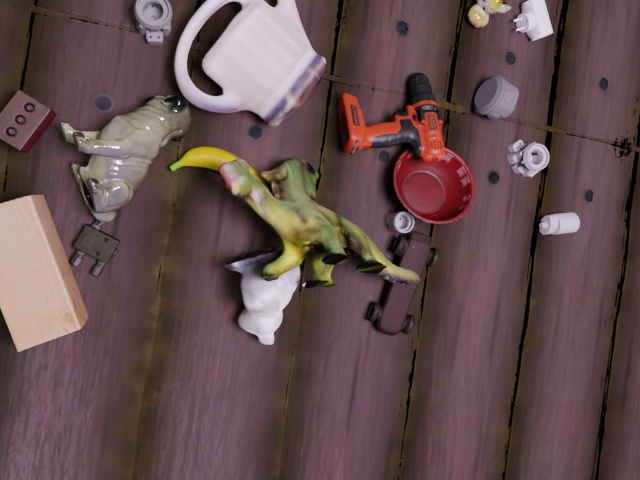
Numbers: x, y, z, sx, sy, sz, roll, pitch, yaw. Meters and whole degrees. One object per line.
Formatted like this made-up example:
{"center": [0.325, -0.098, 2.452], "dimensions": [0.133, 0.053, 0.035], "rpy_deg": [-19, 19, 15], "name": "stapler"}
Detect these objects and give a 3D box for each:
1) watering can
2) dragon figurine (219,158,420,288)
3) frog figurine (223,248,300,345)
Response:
{"center": [-0.081, -0.340, 0.858], "dimensions": [0.222, 0.104, 0.350], "rpy_deg": [39, 80, -16], "name": "watering can"}
{"center": [0.003, -0.043, 0.854], "dimensions": [0.408, 0.120, 0.247], "rpy_deg": [13, 51, -45], "name": "dragon figurine"}
{"center": [-0.085, 0.098, 0.856], "dimensions": [0.123, 0.138, 0.159], "rpy_deg": [-13, 96, 0], "name": "frog figurine"}
